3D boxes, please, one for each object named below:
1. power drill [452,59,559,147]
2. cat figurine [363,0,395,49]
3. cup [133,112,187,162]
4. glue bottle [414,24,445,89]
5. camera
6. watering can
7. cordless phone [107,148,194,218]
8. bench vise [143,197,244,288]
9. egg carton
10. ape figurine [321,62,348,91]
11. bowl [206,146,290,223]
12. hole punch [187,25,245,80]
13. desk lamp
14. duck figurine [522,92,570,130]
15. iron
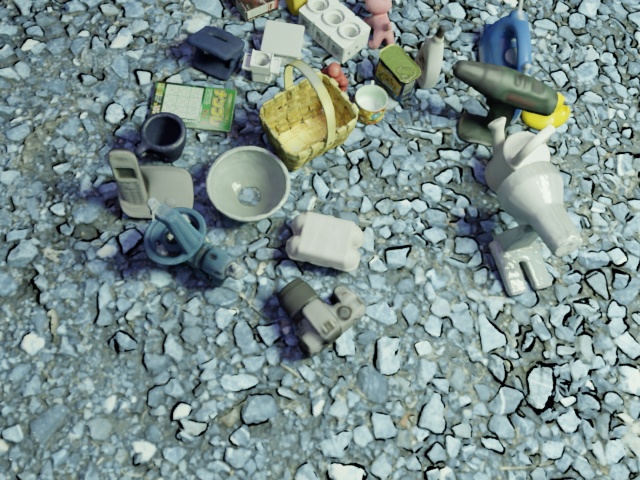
[{"bbox_3d":[0.365,-0.286,1.207,0.229,0.208,0.075,10,69,-1],"label":"power drill"},{"bbox_3d":[0.140,-0.528,1.325,0.067,0.118,0.128,-13,71,-9],"label":"cat figurine"},{"bbox_3d":[-0.323,-0.192,1.171,0.091,0.095,0.118,44,72,11],"label":"cup"},{"bbox_3d":[0.246,-0.412,1.262,0.037,0.173,0.078,-15,71,-10],"label":"glue bottle"},{"bbox_3d":[-0.005,0.127,1.078,0.143,0.101,0.136,-38,77,-17],"label":"camera"},{"bbox_3d":[0.412,-0.176,1.178,0.172,0.194,0.101,29,70,6],"label":"watering can"},{"bbox_3d":[-0.322,-0.115,1.094,0.147,0.185,0.094,-3,70,-6],"label":"cordless phone"},{"bbox_3d":[-0.231,-0.007,1.043,0.207,0.220,0.121,12,69,0],"label":"bench vise"},{"bbox_3d":[0.010,0.004,1.141,0.150,0.069,0.107,12,69,-1],"label":"egg carton"},{"bbox_3d":[0.025,-0.356,1.264,0.078,0.092,0.076,6,69,-3],"label":"ape figurine"},{"bbox_3d":[-0.144,-0.102,1.164,0.167,0.075,0.167,2,70,-4],"label":"bowl"},{"bbox_3d":[-0.230,-0.430,1.269,0.108,0.091,0.101,25,70,4],"label":"hole punch"},{"bbox_3d":[0.415,-0.021,1.110,0.118,0.213,0.203,-14,71,-10],"label":"desk lamp"},{"bbox_3d":[0.520,-0.299,1.291,0.104,0.086,0.077,2,69,-4],"label":"duck figurine"},{"bbox_3d":[0.442,-0.405,1.294,0.118,0.141,0.258,0,70,-5],"label":"iron"}]
